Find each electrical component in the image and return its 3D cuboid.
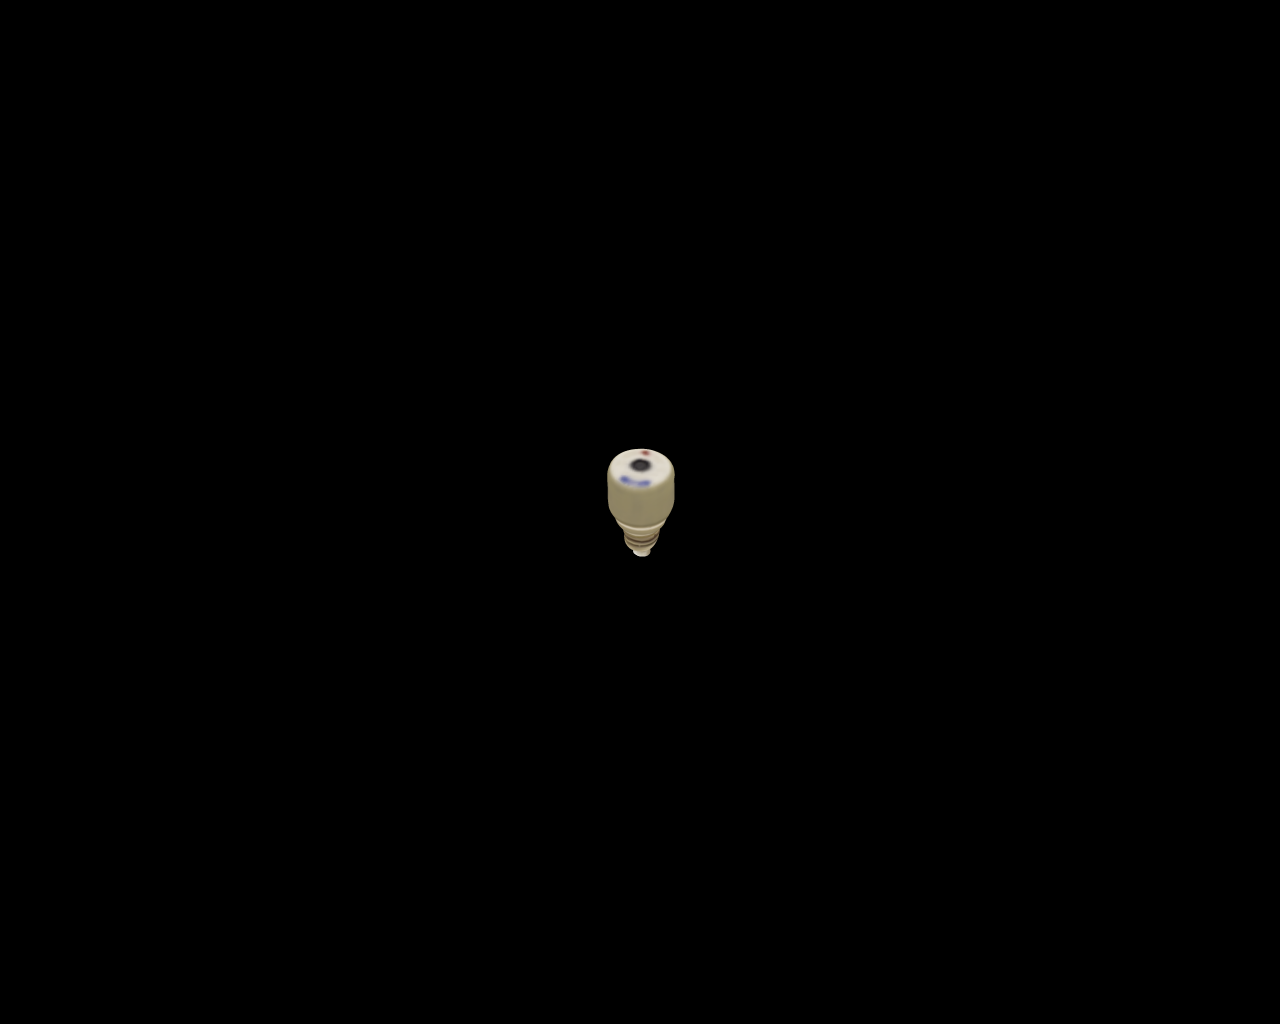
[{"bbox_3d":[0.001,-0.003,0.650,0.040,0.078,0.040,0,42,0],"label":"electrical component"}]
